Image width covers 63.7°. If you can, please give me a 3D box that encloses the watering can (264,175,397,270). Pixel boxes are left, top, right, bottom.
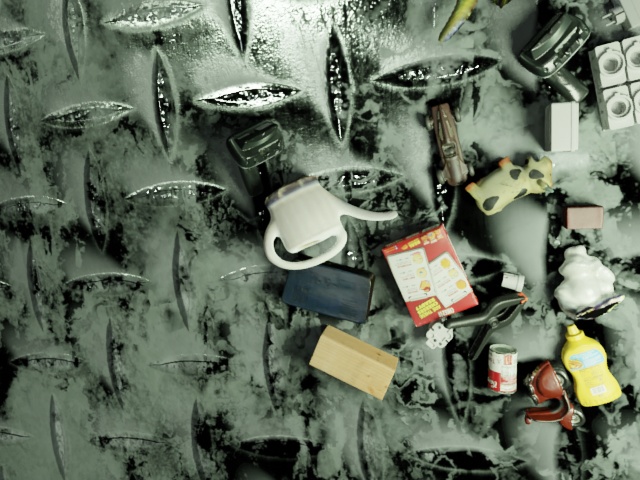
[{"bbox_3d":[0.004,-0.067,1.322,0.348,0.103,0.225,-26,83,-3],"label":"watering can"}]

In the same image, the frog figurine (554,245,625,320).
[{"bbox_3d":[0.612,0.100,1.208,0.136,0.121,0.163,-34,53,23],"label":"frog figurine"}]

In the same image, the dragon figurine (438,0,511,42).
[{"bbox_3d":[0.375,-0.671,1.182,0.407,0.121,0.246,-38,70,13],"label":"dragon figurine"}]
